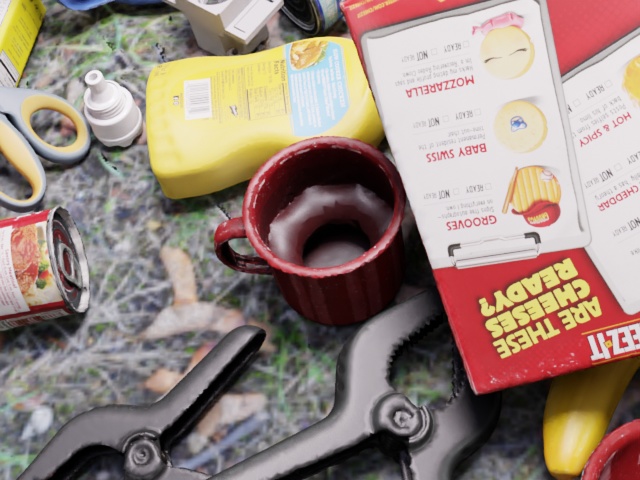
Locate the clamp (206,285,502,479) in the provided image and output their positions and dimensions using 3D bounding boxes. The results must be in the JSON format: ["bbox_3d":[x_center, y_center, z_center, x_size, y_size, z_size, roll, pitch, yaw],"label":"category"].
[{"bbox_3d":[0.031,0.103,0.579,0.164,0.036,0.210,21,61,3],"label":"clamp"}]

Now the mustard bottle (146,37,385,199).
[{"bbox_3d":[-0.015,-0.086,0.696,0.191,0.058,0.096,-10,55,5],"label":"mustard bottle"}]

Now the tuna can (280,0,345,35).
[{"bbox_3d":[-0.014,-0.185,0.737,0.033,0.086,0.086,-38,61,-10],"label":"tuna can"}]

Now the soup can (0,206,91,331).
[{"bbox_3d":[-0.203,0.023,0.664,0.102,0.068,0.068,-12,59,4],"label":"soup can"}]

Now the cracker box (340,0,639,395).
[{"bbox_3d":[0.125,-0.049,0.535,0.164,0.072,0.214,-19,92,25],"label":"cracker box"}]

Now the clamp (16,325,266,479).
[{"bbox_3d":[-0.093,0.115,0.607,0.171,0.039,0.120,-9,59,1],"label":"clamp"}]

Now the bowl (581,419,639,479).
[{"bbox_3d":[0.188,0.161,0.499,0.162,0.055,0.162,10,40,-9],"label":"bowl"}]

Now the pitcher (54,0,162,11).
[{"bbox_3d":[-0.150,-0.283,0.726,0.145,0.243,0.149,-9,54,9],"label":"pitcher"}]

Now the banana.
[{"bbox_3d":[0.182,0.049,0.586,0.197,0.037,0.070,-38,31,-10],"label":"banana"}]

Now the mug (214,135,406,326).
[{"bbox_3d":[-0.004,0.001,0.631,0.117,0.081,0.093,-9,59,5],"label":"mug"}]

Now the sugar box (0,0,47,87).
[{"bbox_3d":[-0.269,-0.111,0.766,0.093,0.048,0.176,7,66,14],"label":"sugar box"}]

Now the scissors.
[{"bbox_3d":[-0.229,-0.114,0.726,0.096,0.016,0.202,-26,85,-29],"label":"scissors"}]
